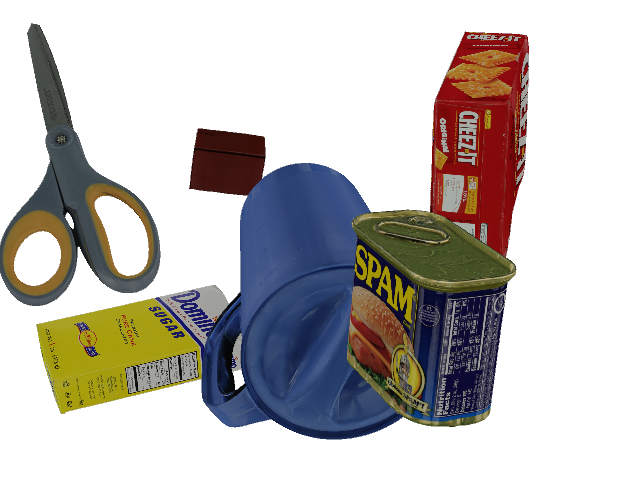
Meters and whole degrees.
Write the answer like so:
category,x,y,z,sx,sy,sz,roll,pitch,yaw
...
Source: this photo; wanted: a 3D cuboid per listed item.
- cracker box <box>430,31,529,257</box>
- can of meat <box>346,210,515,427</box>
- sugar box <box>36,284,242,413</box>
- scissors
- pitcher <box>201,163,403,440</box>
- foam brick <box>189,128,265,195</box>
category,x,y,z,sx,sy,sz,roll,pitch,yaw
cracker box,0.152,-0.087,0.993,0.072,0.164,0.213,5,27,14
can of meat,0.054,0.040,0.567,0.057,0.084,0.102,-5,22,-23
sugar box,-0.164,0.096,0.981,0.176,0.048,0.093,-15,35,-17
scissors,-0.162,-0.041,0.615,0.096,0.202,0.016,-30,-27,-15
pitcher,-0.010,0.035,0.804,0.149,0.145,0.243,6,22,-11
foam brick,-0.101,-0.086,1.170,0.078,0.051,0.053,7,29,-5
